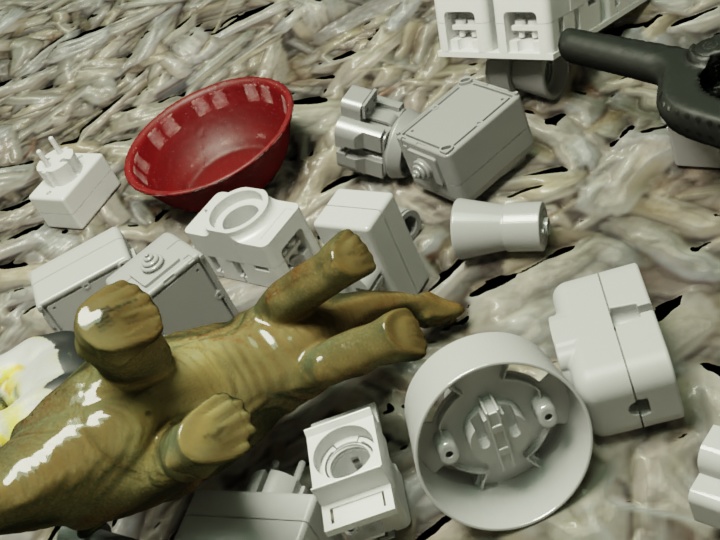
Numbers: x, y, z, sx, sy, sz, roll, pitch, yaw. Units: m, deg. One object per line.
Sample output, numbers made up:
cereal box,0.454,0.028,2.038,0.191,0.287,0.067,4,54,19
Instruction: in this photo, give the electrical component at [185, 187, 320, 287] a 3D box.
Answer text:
electrical component,-0.086,-0.027,0.844,0.089,0.055,0.050,11,51,37

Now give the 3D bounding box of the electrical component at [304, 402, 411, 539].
electrical component,0.000,0.121,0.623,0.042,0.063,0.081,-19,39,7

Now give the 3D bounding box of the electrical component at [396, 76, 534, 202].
electrical component,0.078,-0.093,0.825,0.096,0.061,0.062,-41,41,-18

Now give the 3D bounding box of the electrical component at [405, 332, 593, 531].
electrical component,0.075,0.087,0.599,0.099,0.099,0.064,-24,33,2

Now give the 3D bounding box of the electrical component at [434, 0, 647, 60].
electrical component,0.156,-0.234,0.897,0.105,0.060,0.186,10,32,37

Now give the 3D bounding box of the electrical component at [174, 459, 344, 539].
electrical component,-0.054,0.144,0.640,0.083,0.047,0.075,-3,44,26

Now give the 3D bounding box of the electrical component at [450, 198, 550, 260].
electrical component,0.101,-0.030,0.759,0.065,0.044,0.044,-1,44,21

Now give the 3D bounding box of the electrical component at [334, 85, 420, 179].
electrical component,0.018,-0.107,0.869,0.057,0.078,0.058,19,54,19

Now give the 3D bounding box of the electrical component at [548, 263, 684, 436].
electrical component,0.148,0.047,0.634,0.059,0.053,0.095,-16,40,11

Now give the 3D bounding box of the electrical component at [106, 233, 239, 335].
electrical component,-0.139,0.020,0.788,0.062,0.096,0.061,-41,41,-18

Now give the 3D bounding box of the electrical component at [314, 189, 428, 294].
electrical component,0.000,0.000,0.745,0.047,0.083,0.075,8,49,35

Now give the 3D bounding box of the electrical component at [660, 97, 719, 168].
electrical component,0.270,-0.114,0.754,0.100,0.048,0.099,8,49,35

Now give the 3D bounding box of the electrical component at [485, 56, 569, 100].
electrical component,0.137,-0.164,0.886,0.055,0.045,0.045,12,52,38

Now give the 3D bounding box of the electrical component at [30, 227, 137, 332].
electrical component,-0.206,0.012,0.862,0.096,0.061,0.061,-29,39,-5

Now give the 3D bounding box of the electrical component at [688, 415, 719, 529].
electrical component,0.210,0.100,0.539,0.057,0.058,0.078,14,53,43

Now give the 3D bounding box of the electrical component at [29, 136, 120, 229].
electrical component,-0.274,-0.088,1.000,0.047,0.076,0.065,5,48,32
